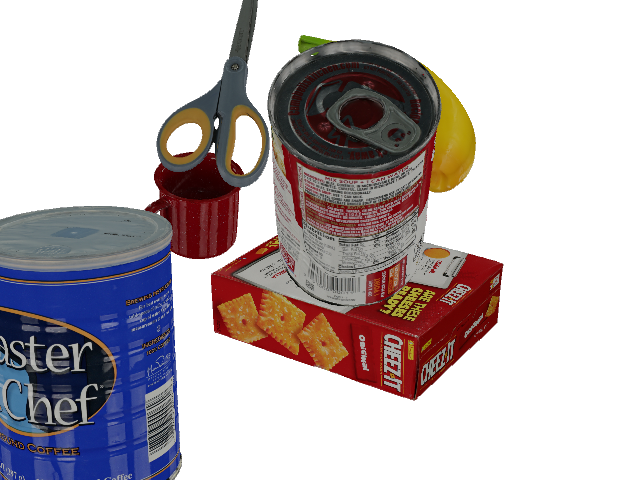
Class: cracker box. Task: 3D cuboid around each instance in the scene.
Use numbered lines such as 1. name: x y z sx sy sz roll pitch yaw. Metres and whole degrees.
1. cracker box: 0.033 0.054 0.969 0.214 0.072 0.163 16 30 30

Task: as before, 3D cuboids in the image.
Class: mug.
1. mug: -0.136 -0.030 1.114 0.117 0.081 0.093 -28 49 -36

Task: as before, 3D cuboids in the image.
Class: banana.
1. banana: 0.052 -0.079 0.651 0.069 0.037 0.198 -12 34 -20

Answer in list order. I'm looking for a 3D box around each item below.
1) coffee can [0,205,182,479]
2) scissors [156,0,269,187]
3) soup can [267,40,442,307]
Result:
1. coffee can: -0.129 0.061 0.581 0.103 0.140 0.103 0 16 0
2. scissors: -0.086 -0.127 0.852 0.096 0.202 0.016 -8 -30 -2
3. soup can: 0.014 -0.025 0.455 0.068 0.068 0.102 0 -35 1
